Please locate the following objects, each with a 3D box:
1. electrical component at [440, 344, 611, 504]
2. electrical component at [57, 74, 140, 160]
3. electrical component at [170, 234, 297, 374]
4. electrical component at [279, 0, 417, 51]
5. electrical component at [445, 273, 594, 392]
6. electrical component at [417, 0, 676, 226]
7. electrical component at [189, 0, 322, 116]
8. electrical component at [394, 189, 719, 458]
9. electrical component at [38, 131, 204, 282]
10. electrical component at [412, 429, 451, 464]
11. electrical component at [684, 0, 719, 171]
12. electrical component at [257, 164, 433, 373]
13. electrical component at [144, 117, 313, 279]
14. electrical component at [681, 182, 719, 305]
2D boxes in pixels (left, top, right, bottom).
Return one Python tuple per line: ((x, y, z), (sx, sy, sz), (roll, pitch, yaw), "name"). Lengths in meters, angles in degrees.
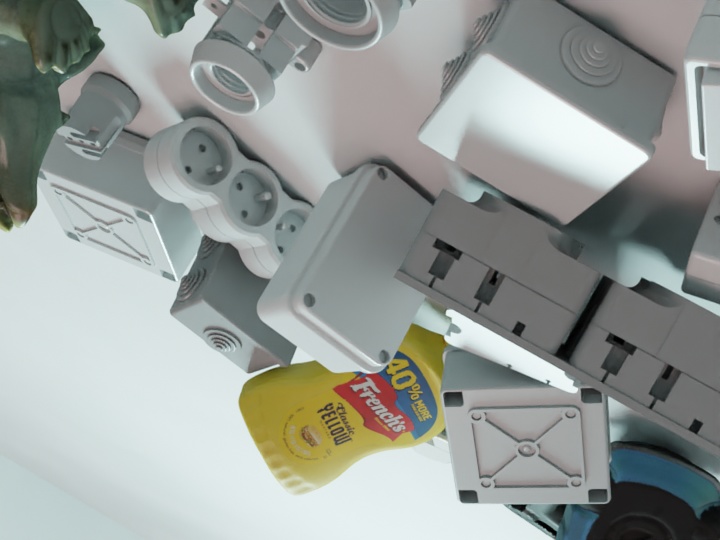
((0.115, 0.104, 0.736), (0.109, 0.056, 0.108), (-3, 123, 13), "electrical component")
((-0.178, -0.103, 0.727), (0.040, 0.046, 0.040), (23, 155, 11), "electrical component")
((-0.085, 0.019, 0.804), (0.048, 0.099, 0.100), (-22, 127, 43), "electrical component")
((-0.001, -0.135, 0.473), (0.078, 0.057, 0.058), (1, 144, 44), "electrical component")
((0.106, 0.028, 0.676), (0.089, 0.055, 0.050), (22, 154, 14), "electrical component")
((0.087, -0.076, 0.506), (0.100, 0.048, 0.099), (31, 155, -5), "electrical component")
((-0.059, -0.116, 0.570), (0.066, 0.055, 0.048), (36, 154, -17), "electrical component")
((0.120, 0.021, 0.579), (0.186, 0.060, 0.105), (29, -174, 8), "electrical component")
((-0.179, -0.053, 0.811), (0.109, 0.056, 0.108), (22, 154, 14), "electrical component")
((0.066, 0.123, 0.901), (0.095, 0.053, 0.059), (21, 154, 15), "electrical component")
((0.177, -0.070, 0.410), (0.096, 0.061, 0.061), (14, 152, 28), "electrical component")
((0.000, 0.000, 0.664), (0.078, 0.113, 0.057), (38, 156, -20), "electrical component")
((-0.093, -0.045, 0.744), (0.138, 0.052, 0.074), (42, 152, -27), "electrical component")
((0.196, -0.016, 0.511), (0.066, 0.047, 0.076), (20, 154, 18), "electrical component")
